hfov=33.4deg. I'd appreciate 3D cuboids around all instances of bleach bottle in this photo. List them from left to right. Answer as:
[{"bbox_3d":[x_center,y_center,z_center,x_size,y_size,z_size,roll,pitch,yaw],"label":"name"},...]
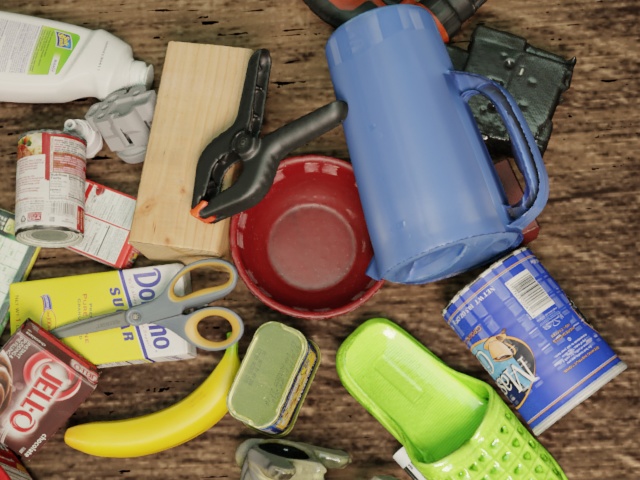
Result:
[{"bbox_3d":[-0.300,-0.183,1.123,0.251,0.068,0.102,11,78,7],"label":"bleach bottle"}]

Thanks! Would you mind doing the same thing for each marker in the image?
[{"bbox_3d":[0.115,0.240,0.988,0.020,0.020,0.121,-42,75,-4],"label":"marker"}]

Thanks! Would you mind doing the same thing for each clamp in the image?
[{"bbox_3d":[-0.052,-0.084,0.973,0.120,0.039,0.171,27,90,36],"label":"clamp"}]

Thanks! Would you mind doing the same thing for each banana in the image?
[{"bbox_3d":[-0.148,0.166,1.029,0.198,0.037,0.070,-31,78,0],"label":"banana"}]

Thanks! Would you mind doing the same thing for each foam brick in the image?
[{"bbox_3d":[0.173,-0.030,1.030,0.051,0.053,0.078,-22,75,1],"label":"foam brick"}]

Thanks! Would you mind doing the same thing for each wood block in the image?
[{"bbox_3d":[-0.117,-0.081,1.059,0.090,0.091,0.206,7,77,9],"label":"wood block"}]

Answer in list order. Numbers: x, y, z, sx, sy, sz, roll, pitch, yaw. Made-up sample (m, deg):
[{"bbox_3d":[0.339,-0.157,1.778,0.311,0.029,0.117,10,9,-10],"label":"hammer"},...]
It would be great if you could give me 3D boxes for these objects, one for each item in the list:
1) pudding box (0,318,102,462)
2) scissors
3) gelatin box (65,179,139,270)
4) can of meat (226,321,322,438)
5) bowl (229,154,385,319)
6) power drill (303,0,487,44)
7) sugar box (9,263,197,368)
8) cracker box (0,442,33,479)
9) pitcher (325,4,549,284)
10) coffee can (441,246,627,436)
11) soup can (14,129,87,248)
[{"bbox_3d":[-0.277,0.142,1.015,0.090,0.039,0.114,39,109,-13],"label":"pudding box"},{"bbox_3d":[-0.158,0.085,1.014,0.202,0.016,0.096,-28,95,12],"label":"scissors"},{"bbox_3d":[-0.221,-0.016,1.087,0.089,0.030,0.073,20,80,14],"label":"gelatin box"},{"bbox_3d":[-0.043,0.131,1.001,0.057,0.084,0.102,21,80,12],"label":"can of meat"},{"bbox_3d":[-0.007,0.001,1.036,0.162,0.055,0.162,0,77,-2],"label":"bowl"},{"bbox_3d":[0.057,-0.258,1.098,0.184,0.057,0.188,-41,75,-4],"label":"power drill"},{"bbox_3d":[-0.214,0.079,1.054,0.176,0.048,0.093,-8,77,7],"label":"sugar box"},{"bbox_3d":[-0.317,0.294,0.972,0.164,0.072,0.214,-46,58,-6],"label":"cracker box"},{"bbox_3d":[0.095,-0.091,0.969,0.149,0.145,0.243,-12,74,-14],"label":"pitcher"},{"bbox_3d":[0.193,0.091,0.972,0.103,0.103,0.140,-37,75,-3],"label":"coffee can"},{"bbox_3d":[-0.264,-0.050,1.051,0.068,0.068,0.102,-4,74,6],"label":"soup can"}]
